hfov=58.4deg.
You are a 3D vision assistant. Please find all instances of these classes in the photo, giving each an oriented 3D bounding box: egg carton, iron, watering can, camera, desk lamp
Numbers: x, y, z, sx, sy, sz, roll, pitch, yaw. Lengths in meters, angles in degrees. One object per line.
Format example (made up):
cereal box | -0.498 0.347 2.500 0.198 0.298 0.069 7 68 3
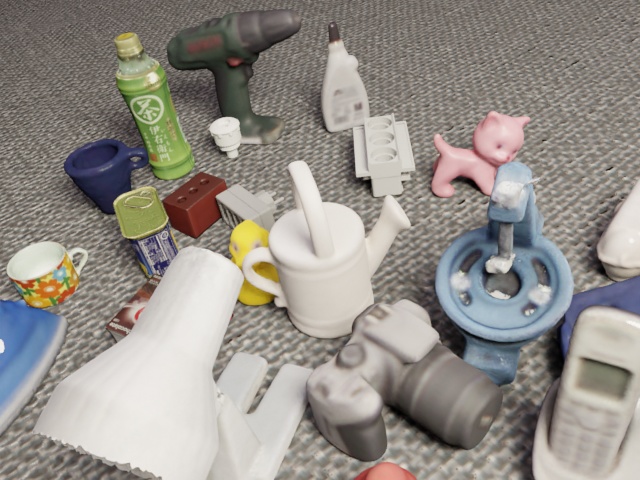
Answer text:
egg carton | 0.373 -0.008 0.623 0.107 0.069 0.150 22 51 32
iron | -0.379 0.130 0.576 0.118 0.142 0.259 13 46 25
watering can | 0.005 0.001 0.599 0.173 0.194 0.100 -30 44 -20
camera | 0.079 0.129 0.509 0.136 0.101 0.143 28 54 36
desk lamp | -0.101 0.124 0.467 0.117 0.214 0.203 9 45 21

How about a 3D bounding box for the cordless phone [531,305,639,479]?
cordless phone | 0.235 0.130 0.409 0.147 0.185 0.094 11 45 23

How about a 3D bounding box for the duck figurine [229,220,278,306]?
duck figurine | -0.079 0.014 0.685 0.077 0.086 0.104 -5 41 7

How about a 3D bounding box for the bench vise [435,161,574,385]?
bench vise | 0.168 0.000 0.544 0.121 0.220 0.207 -3 42 9

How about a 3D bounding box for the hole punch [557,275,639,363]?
hole punch | 0.271 0.091 0.517 0.101 0.091 0.108 -2 42 10

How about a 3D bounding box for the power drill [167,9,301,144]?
power drill | -0.121 -0.259 0.909 0.229 0.209 0.076 5 43 17

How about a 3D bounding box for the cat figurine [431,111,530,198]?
cat figurine | 0.209 -0.121 0.750 0.127 0.118 0.067 -2 42 10

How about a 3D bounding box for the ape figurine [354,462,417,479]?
ape figurine | 0.050 0.202 0.439 0.077 0.092 0.076 21 51 32

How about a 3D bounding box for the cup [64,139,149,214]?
cup | -0.300 -0.090 0.844 0.117 0.095 0.091 -11 41 0

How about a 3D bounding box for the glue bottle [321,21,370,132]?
glue bottle | 0.033 -0.256 0.899 0.078 0.173 0.037 -15 41 -4
